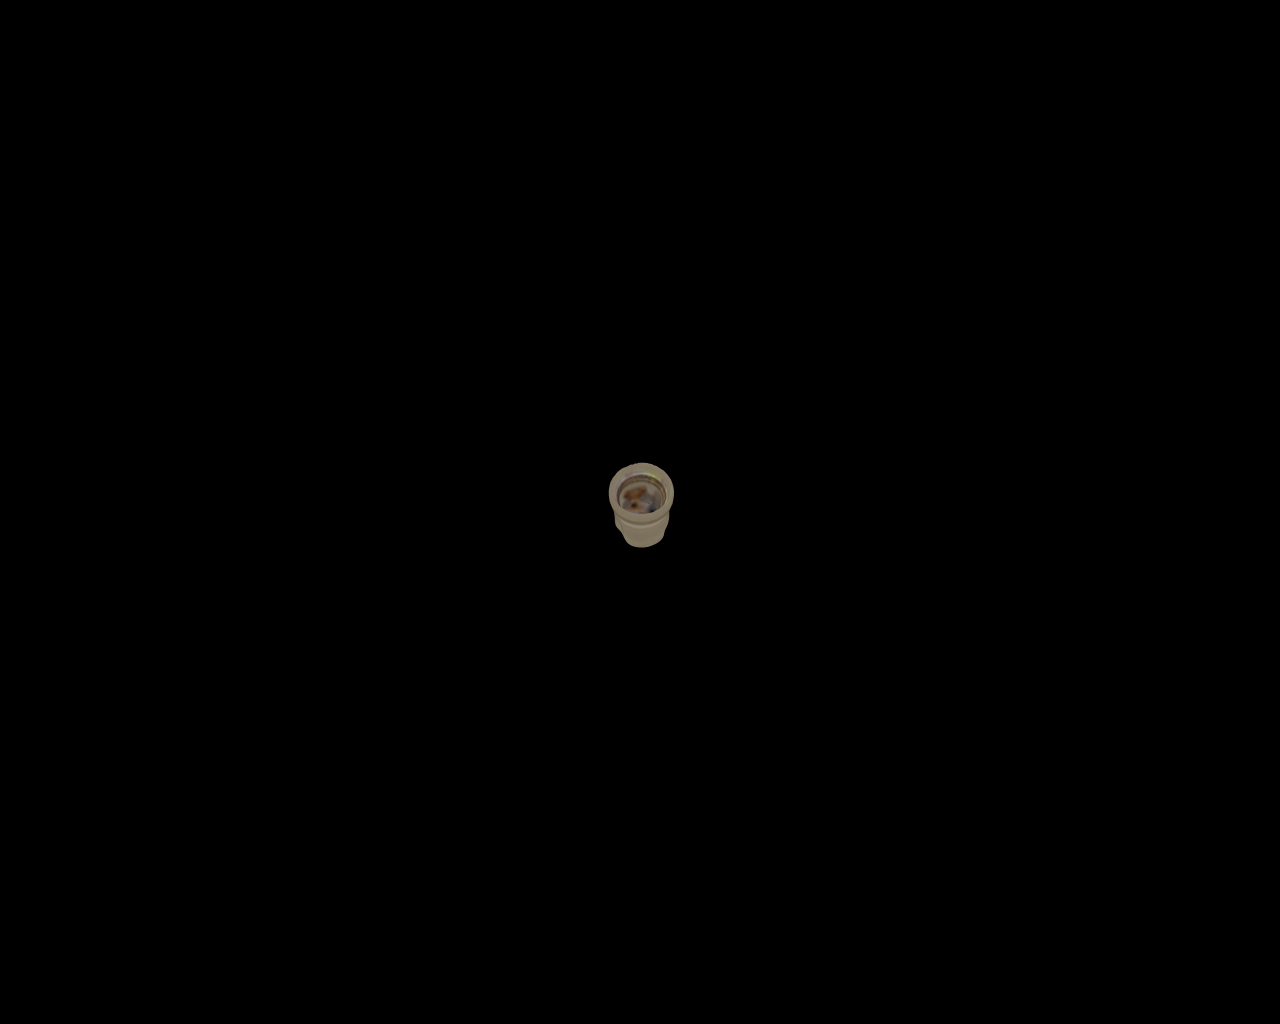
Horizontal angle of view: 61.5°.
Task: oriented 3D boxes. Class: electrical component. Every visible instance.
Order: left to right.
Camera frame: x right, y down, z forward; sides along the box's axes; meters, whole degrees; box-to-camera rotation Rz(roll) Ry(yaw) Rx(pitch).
[{"bbox_3d":[0.001,-0.003,0.650,0.040,0.040,0.046,0,-32,0],"label":"electrical component"}]
